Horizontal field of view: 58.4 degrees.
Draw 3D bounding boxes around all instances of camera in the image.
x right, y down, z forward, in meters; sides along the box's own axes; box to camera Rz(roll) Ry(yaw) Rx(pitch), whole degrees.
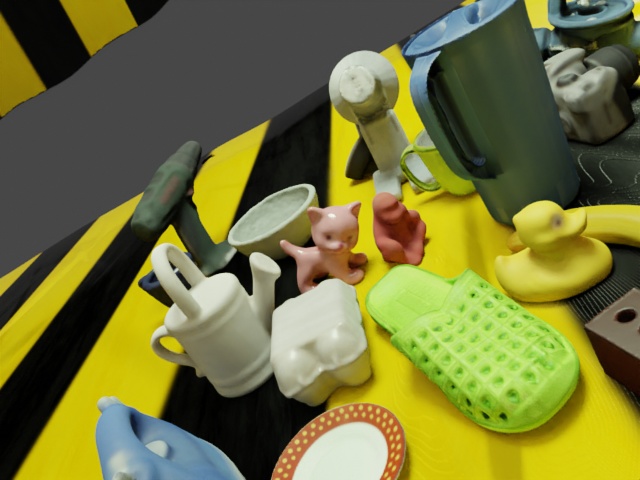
[{"bbox_3d":[0.361,-0.210,0.766,0.137,0.101,0.143,-33,23,-2],"label":"camera"}]

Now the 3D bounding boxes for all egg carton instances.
[{"bbox_3d":[0.000,0.106,0.623,0.107,0.069,0.150,-28,23,9],"label":"egg carton"}]

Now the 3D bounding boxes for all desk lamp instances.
[{"bbox_3d":[0.094,-0.194,0.925,0.118,0.214,0.203,-26,24,13],"label":"desk lamp"}]

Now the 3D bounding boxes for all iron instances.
[{"bbox_3d":[-0.162,0.207,0.531,0.119,0.142,0.257,-40,24,-17],"label":"iron"}]

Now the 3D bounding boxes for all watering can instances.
[{"bbox_3d":[-0.125,0.079,0.675,0.173,0.194,0.100,-38,24,-14],"label":"watering can"}]

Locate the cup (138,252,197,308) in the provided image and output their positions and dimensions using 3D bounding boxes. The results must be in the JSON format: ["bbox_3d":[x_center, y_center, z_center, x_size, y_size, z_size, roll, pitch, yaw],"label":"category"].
[{"bbox_3d":[-0.234,0.084,0.930,0.117,0.095,0.092,-18,27,30],"label":"cup"}]

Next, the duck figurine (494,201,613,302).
[{"bbox_3d":[0.211,0.005,0.541,0.104,0.086,0.077,-20,26,27],"label":"duck figurine"}]

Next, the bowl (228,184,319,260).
[{"bbox_3d":[-0.064,-0.017,0.946,0.167,0.075,0.167,-26,23,13],"label":"bowl"}]

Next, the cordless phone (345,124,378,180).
[{"bbox_3d":[0.066,-0.217,1.042,0.094,0.185,0.148,-16,28,32],"label":"cordless phone"}]

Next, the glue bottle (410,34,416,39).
[{"bbox_3d":[0.204,-0.294,1.040,0.037,0.173,0.078,-31,23,3],"label":"glue bottle"}]

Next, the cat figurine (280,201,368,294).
[{"bbox_3d":[0.007,0.003,0.761,0.127,0.118,0.067,-21,26,25],"label":"cat figurine"}]

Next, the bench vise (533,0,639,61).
[{"bbox_3d":[0.372,-0.351,0.883,0.207,0.220,0.121,-20,26,27],"label":"bench vise"}]

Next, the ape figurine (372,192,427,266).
[{"bbox_3d":[0.094,-0.019,0.728,0.078,0.092,0.076,-39,24,-16],"label":"ape figurine"}]

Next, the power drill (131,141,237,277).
[{"bbox_3d":[-0.236,-0.047,1.050,0.075,0.209,0.230,-16,28,33],"label":"power drill"}]
